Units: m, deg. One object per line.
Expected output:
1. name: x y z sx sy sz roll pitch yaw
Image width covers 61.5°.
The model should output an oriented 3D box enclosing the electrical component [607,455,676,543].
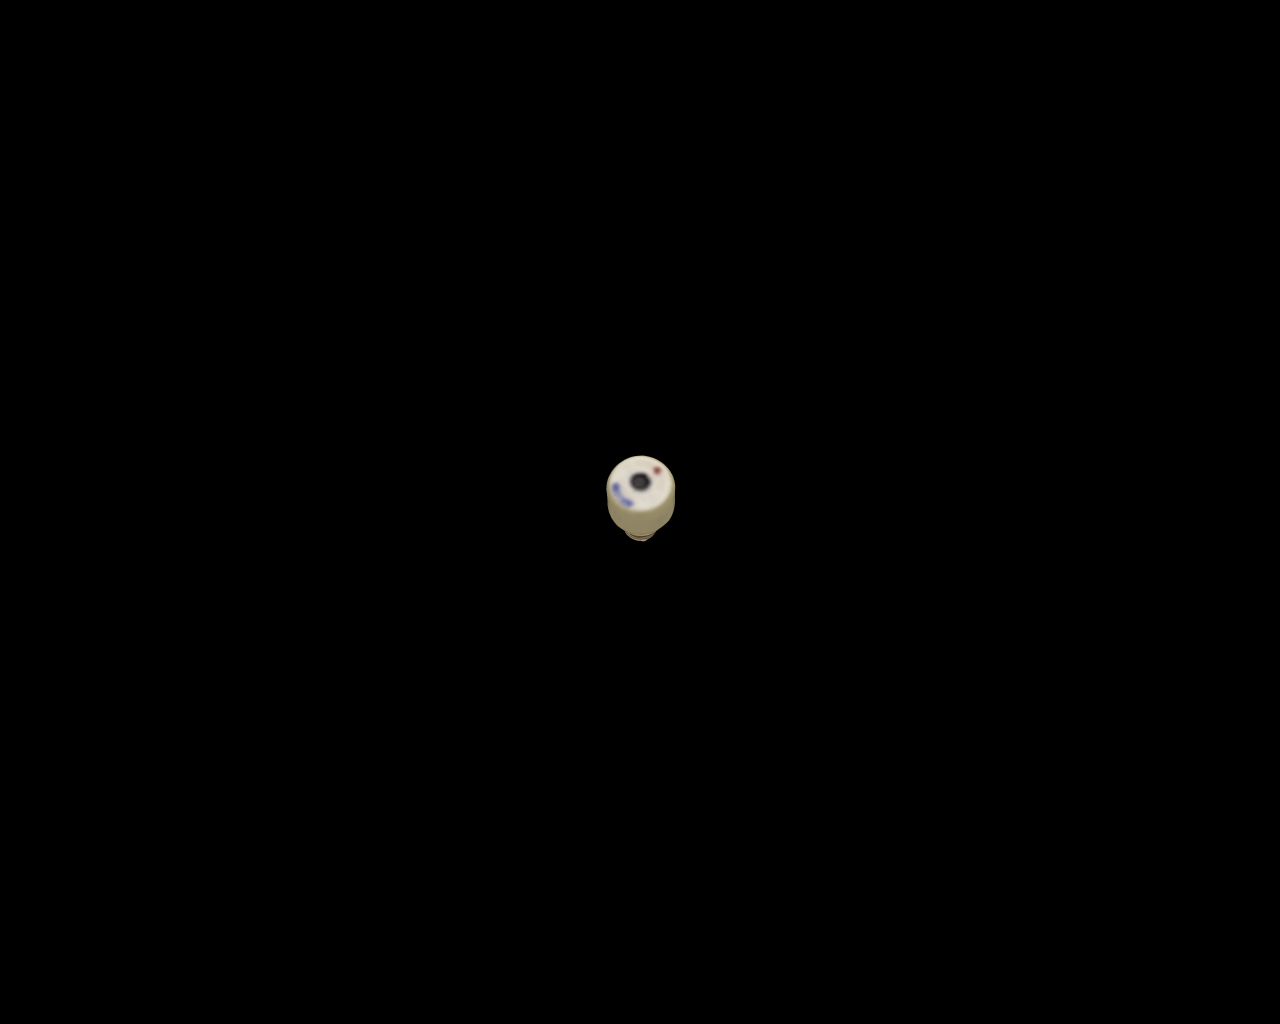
1. electrical component: 0.001 -0.003 0.650 0.040 0.040 0.078 0 -26 0
